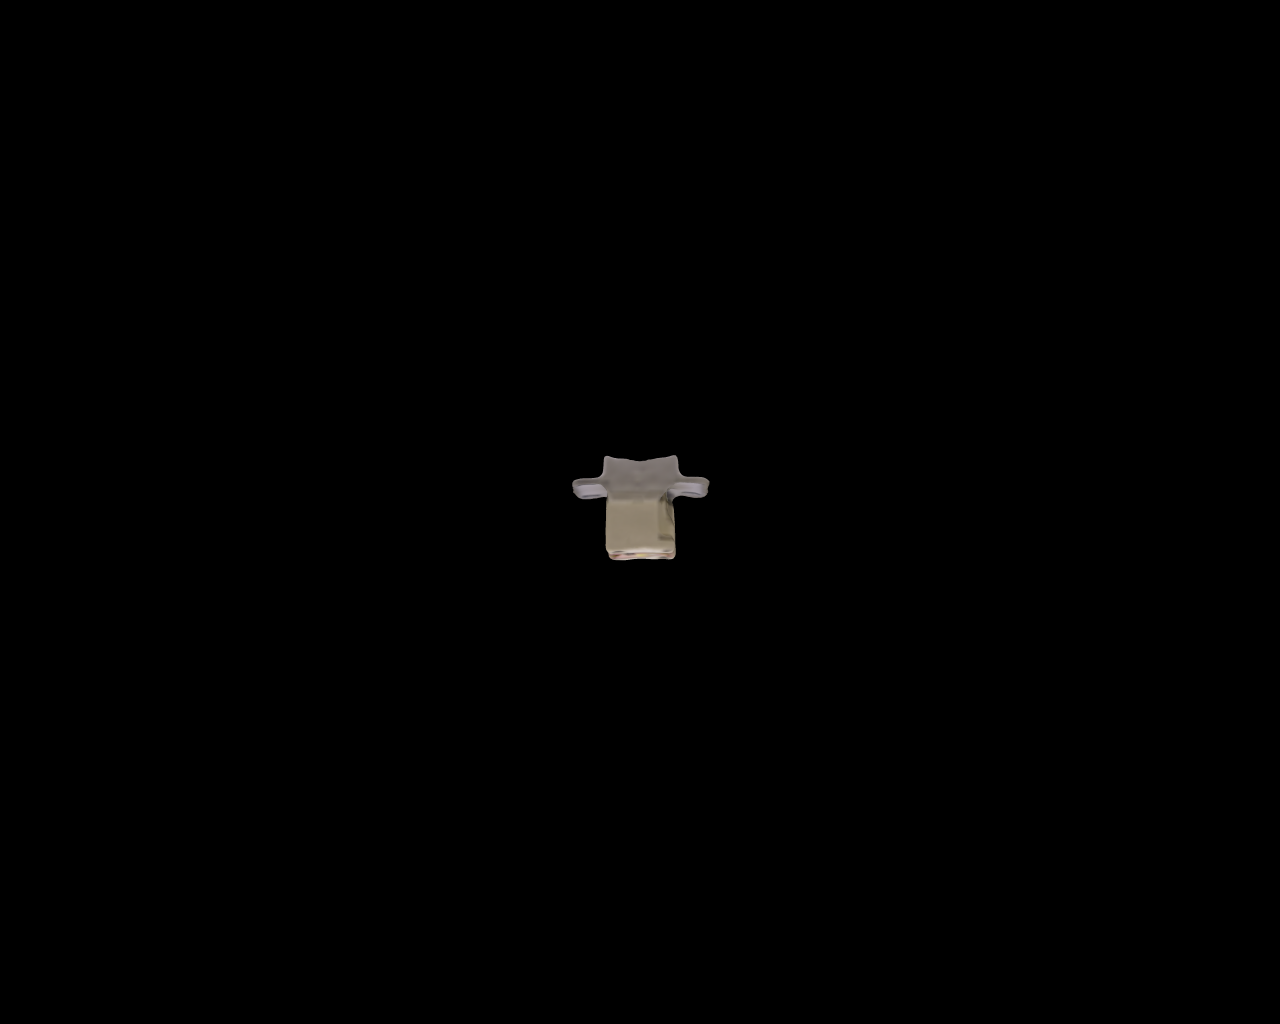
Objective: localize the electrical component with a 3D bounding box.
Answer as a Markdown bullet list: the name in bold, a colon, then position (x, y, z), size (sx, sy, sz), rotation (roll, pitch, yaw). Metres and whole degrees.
- **electrical component**: position (0.001, -0.003, 0.650), size (0.081, 0.064, 0.042), rotation (0, -11, 2)
